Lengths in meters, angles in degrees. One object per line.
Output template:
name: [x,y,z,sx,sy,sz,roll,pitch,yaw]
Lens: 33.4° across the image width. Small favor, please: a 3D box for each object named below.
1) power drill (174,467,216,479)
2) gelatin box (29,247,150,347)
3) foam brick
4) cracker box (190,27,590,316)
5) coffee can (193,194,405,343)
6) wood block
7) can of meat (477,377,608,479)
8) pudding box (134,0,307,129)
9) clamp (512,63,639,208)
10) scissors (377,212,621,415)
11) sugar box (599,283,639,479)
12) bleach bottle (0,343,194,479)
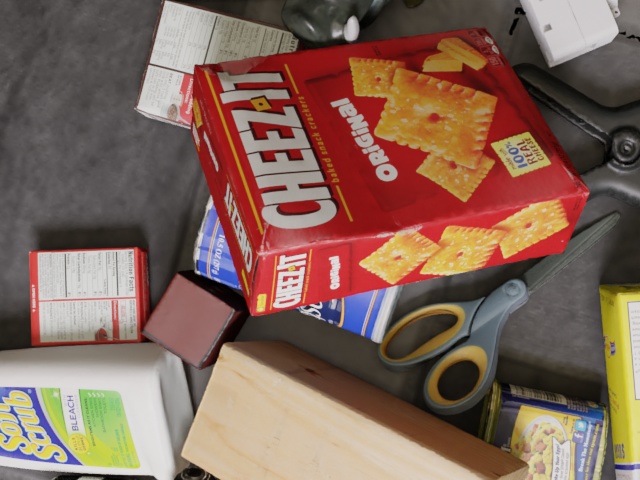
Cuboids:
power drill: [-0.023,0.252,0.764,0.188,0.057,0.184,5,113,9]
gelatin box: [-0.175,0.043,0.814,0.089,0.030,0.073,-2,89,7]
foam brick: [-0.087,0.057,0.778,0.053,0.078,0.051,31,93,5]
cracker box: [0.038,-0.053,0.689,0.213,0.072,0.164,-10,53,-16]
coffee can: [-0.005,0.001,0.753,0.140,0.102,0.103,20,94,7]
wood block: [0.023,0.150,0.726,0.206,0.090,0.090,24,97,26]
can of meat: [0.153,0.156,0.757,0.084,0.057,0.102,11,93,6]
pudding box: [-0.072,-0.123,0.793,0.113,0.039,0.090,16,93,5]
clamp: [0.206,-0.053,0.755,0.171,0.039,0.120,12,94,7]
scissors: [0.138,0.056,0.754,0.202,0.016,0.096,-24,53,6]
sugar box: [0.223,0.119,0.728,0.048,0.093,0.176,-2,90,8]
bleach bottle: [-0.225,0.132,0.805,0.251,0.068,0.102,-5,110,13]
